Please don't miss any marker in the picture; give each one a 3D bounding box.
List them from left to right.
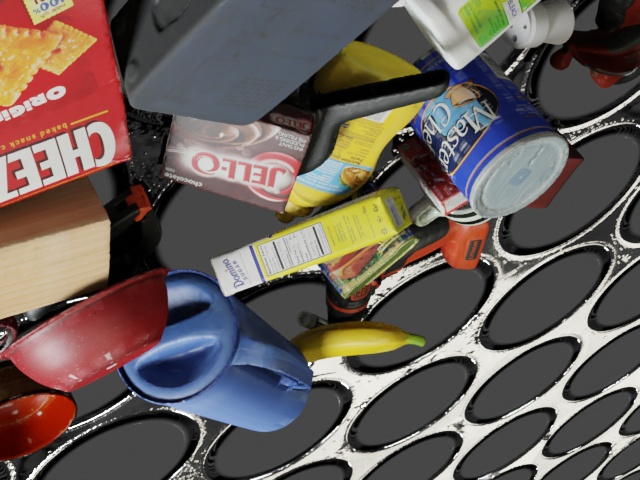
[{"bbox_3d":[0.010,0.107,1.280,0.020,0.020,0.121,-41,148,13],"label":"marker"}]

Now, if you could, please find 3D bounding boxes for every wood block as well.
[{"bbox_3d":[-0.275,0.008,0.821,0.205,0.091,0.090,-17,145,-25],"label":"wood block"}]

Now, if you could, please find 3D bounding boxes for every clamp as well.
[{"bbox_3d":[-0.199,0.018,0.954,0.120,0.039,0.172,-16,148,-35],"label":"clamp"},{"bbox_3d":[-0.020,-0.121,0.889,0.164,0.036,0.210,38,127,-20],"label":"clamp"}]

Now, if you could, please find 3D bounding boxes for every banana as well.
[{"bbox_3d":[0.019,0.122,1.219,0.198,0.037,0.069,-11,142,34],"label":"banana"}]

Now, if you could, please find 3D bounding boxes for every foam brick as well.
[{"bbox_3d":[0.246,-0.081,1.200,0.051,0.053,0.078,-3,136,-40],"label":"foam brick"}]

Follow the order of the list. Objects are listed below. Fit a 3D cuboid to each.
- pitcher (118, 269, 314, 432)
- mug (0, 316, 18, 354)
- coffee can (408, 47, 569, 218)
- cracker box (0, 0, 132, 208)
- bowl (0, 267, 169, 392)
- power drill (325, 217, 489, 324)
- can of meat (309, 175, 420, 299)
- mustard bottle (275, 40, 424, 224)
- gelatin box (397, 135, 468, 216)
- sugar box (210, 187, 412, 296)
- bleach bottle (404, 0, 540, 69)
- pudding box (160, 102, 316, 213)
[{"bbox_3d":[-0.089,0.130,1.110,0.145,0.149,0.242,-37,152,6],"label":"pitcher"},{"bbox_3d":[-0.311,0.079,0.887,0.117,0.093,0.082,1,140,-32],"label":"mug"},{"bbox_3d":[0.149,-0.105,0.995,0.102,0.140,0.103,-23,147,-16],"label":"coffee can"},{"bbox_3d":[-0.223,-0.113,0.718,0.164,0.072,0.214,-22,148,-16],"label":"cracker box"},{"bbox_3d":[-0.190,0.085,0.920,0.162,0.055,0.162,-29,175,-3],"label":"bowl"},{"bbox_3d":[0.093,0.028,1.209,0.187,0.057,0.184,-22,151,-19],"label":"power drill"},{"bbox_3d":[0.037,-0.003,1.077,0.102,0.084,0.057,-40,170,12],"label":"can of meat"},{"bbox_3d":[0.011,-0.087,0.971,0.096,0.058,0.192,15,128,-28],"label":"mustard bottle"},{"bbox_3d":[0.130,-0.078,1.065,0.073,0.089,0.030,-31,146,-3],"label":"gelatin box"},{"bbox_3d":[-0.006,0.002,1.011,0.176,0.048,0.093,-23,180,15],"label":"sugar box"},{"bbox_3d":[0.186,-0.258,0.896,0.251,0.068,0.102,-40,148,6],"label":"bleach bottle"},{"bbox_3d":[-0.069,-0.078,0.885,0.113,0.039,0.090,18,133,-4],"label":"pudding box"}]
